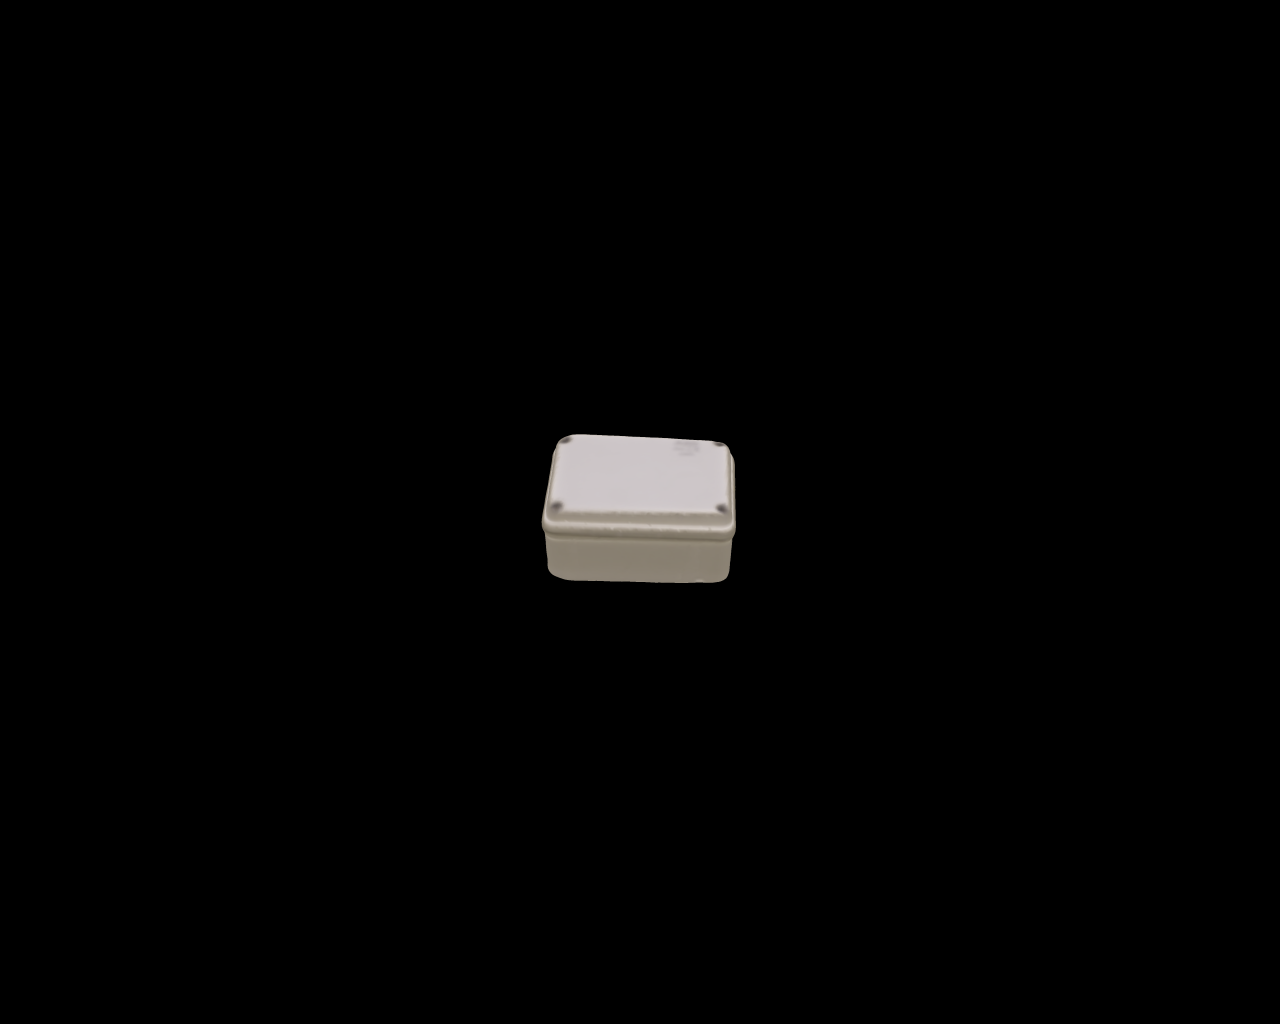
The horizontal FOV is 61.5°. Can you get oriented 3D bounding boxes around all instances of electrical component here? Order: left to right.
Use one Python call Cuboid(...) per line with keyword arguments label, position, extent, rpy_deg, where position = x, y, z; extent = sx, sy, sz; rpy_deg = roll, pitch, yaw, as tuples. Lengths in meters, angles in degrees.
Cuboid(label="electrical component", position=(0.001, -0.003, 0.650), extent=(0.113, 0.057, 0.078), rpy_deg=(2, 43, 2))
